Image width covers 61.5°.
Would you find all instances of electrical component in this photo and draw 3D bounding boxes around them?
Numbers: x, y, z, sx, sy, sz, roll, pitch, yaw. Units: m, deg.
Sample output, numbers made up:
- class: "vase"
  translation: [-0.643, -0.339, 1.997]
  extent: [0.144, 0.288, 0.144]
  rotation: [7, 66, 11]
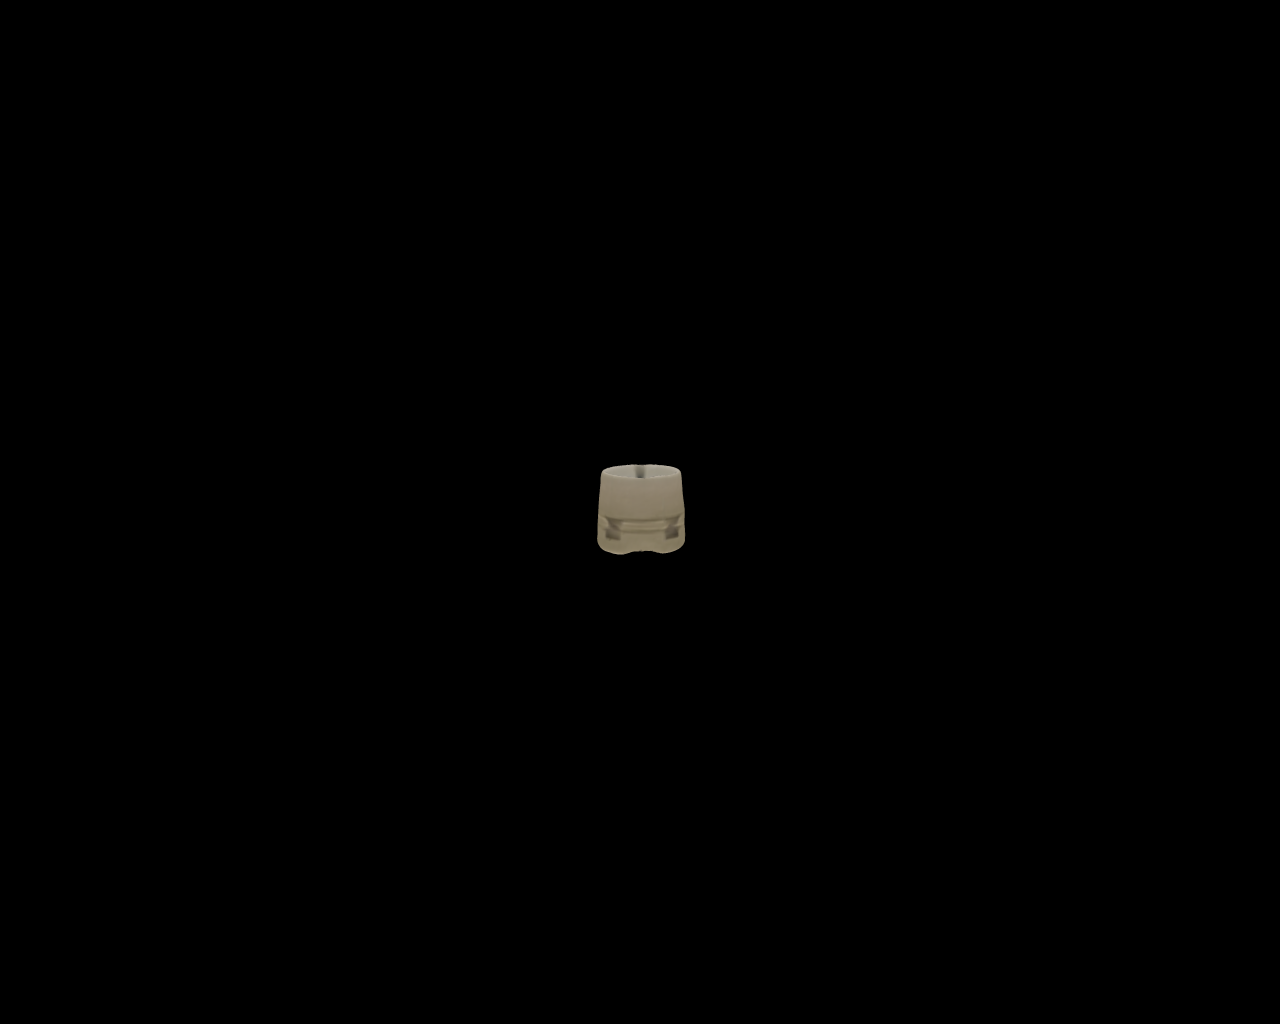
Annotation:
- class: "electrical component"
  translation: [0.001, -0.003, 0.650]
  extent: [0.055, 0.047, 0.055]
  rotation: [0, 12, 0]
